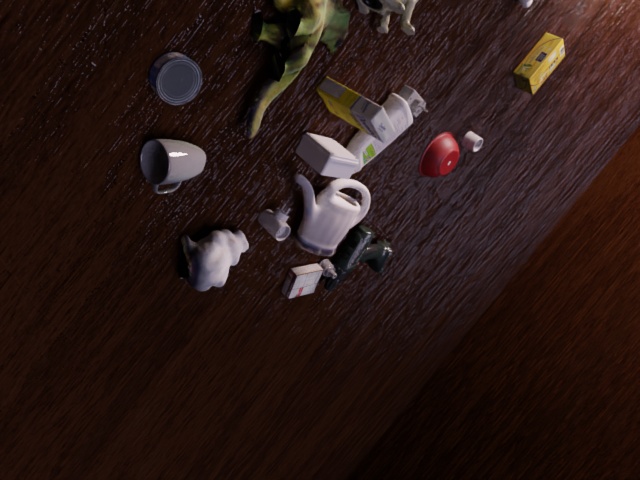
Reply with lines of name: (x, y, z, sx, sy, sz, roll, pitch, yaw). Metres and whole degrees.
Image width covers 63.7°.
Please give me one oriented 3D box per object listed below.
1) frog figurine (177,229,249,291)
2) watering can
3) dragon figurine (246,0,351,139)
frog figurine: (-0.229, 0.042, 1.158, 0.160, 0.124, 0.135, -8, 111, -29)
watering can: (0.004, -0.067, 1.325, 0.347, 0.105, 0.222, 7, 119, -53)
dragon figurine: (-0.018, -0.392, 1.002, 0.245, 0.123, 0.401, -25, 149, -45)
